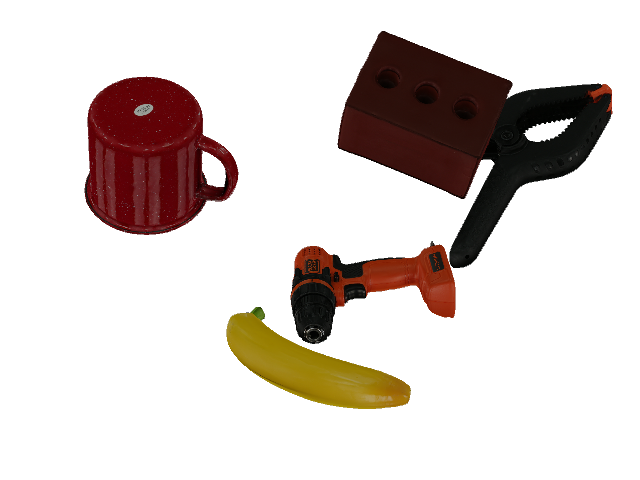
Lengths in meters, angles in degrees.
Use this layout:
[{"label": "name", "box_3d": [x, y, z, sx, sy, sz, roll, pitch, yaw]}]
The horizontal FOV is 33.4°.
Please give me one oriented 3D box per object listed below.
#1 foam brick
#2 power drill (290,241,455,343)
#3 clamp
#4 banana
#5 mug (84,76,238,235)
[{"label": "foam brick", "box_3d": [0.055, -0.067, 0.577, 0.078, 0.053, 0.051, 22, -21, 8]}, {"label": "power drill", "box_3d": [0.059, 0.058, 1.233, 0.187, 0.057, 0.184, -2, 28, 0]}, {"label": "clamp", "box_3d": [0.159, -0.068, 0.900, 0.210, 0.165, 0.036, -22, -39, -2]}, {"label": "banana", "box_3d": [-0.018, 0.093, 0.850, 0.069, 0.037, 0.198, -25, 33, -33]}, {"label": "mug", "box_3d": [-0.116, -0.061, 0.780, 0.117, 0.093, 0.081, 18, -41, 7]}]
